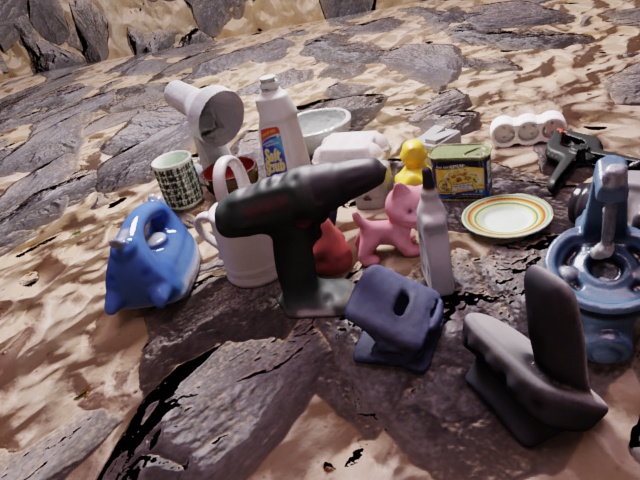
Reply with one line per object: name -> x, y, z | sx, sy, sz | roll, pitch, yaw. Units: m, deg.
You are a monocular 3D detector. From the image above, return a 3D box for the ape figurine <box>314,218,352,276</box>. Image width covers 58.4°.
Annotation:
ape figurine -> 0.008, 0.003, 0.847 | 0.078, 0.092, 0.075 | -30, 34, -26

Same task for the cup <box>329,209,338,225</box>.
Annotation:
cup -> -0.016, -0.038, 0.922 | 0.091, 0.095, 0.118 | 15, 41, 39

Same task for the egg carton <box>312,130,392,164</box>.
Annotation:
egg carton -> 0.064, -0.169, 1.137 | 0.150, 0.069, 0.107 | 0, 33, 21

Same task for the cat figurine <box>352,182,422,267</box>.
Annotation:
cat figurine -> 0.108, -0.034, 0.846 | 0.128, 0.118, 0.067 | -14, 30, -2

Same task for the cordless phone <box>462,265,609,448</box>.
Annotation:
cordless phone -> 0.197, 0.086, 0.543 | 0.094, 0.185, 0.147 | -23, 32, -16

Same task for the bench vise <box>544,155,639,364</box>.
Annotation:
bench vise -> 0.297, -0.006, 0.624 | 0.121, 0.220, 0.207 | -9, 30, 7

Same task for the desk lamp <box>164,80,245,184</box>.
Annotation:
desk lamp -> -0.247, -0.230, 1.216 | 0.202, 0.214, 0.118 | 18, 42, 42

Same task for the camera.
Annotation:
camera -> 0.420, -0.052, 0.773 | 0.143, 0.101, 0.136 | -34, 36, -32

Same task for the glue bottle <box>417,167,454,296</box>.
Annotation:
glue bottle -> 0.147, -0.015, 0.743 | 0.037, 0.173, 0.078 | -11, 30, 3

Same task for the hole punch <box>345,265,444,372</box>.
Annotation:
hole punch -> 0.091, 0.087, 0.675 | 0.100, 0.091, 0.109 | 2, 34, 25

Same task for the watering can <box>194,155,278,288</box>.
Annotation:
watering can -> -0.108, -0.036, 0.855 | 0.173, 0.194, 0.100 | -14, 30, -1

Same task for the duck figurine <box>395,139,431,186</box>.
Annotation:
duck figurine -> 0.168, -0.135, 1.024 | 0.077, 0.086, 0.104 | -4, 31, 16

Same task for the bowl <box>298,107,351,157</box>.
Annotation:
bowl -> -0.008, -0.228, 1.260 | 0.167, 0.075, 0.167 | -9, 30, 6

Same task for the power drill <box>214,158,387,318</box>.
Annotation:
power drill -> -0.014, -0.002, 0.748 | 0.229, 0.209, 0.075 | -5, 31, 14

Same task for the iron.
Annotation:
iron -> -0.265, 0.001, 0.905 | 0.118, 0.142, 0.258 | -9, 30, 7
